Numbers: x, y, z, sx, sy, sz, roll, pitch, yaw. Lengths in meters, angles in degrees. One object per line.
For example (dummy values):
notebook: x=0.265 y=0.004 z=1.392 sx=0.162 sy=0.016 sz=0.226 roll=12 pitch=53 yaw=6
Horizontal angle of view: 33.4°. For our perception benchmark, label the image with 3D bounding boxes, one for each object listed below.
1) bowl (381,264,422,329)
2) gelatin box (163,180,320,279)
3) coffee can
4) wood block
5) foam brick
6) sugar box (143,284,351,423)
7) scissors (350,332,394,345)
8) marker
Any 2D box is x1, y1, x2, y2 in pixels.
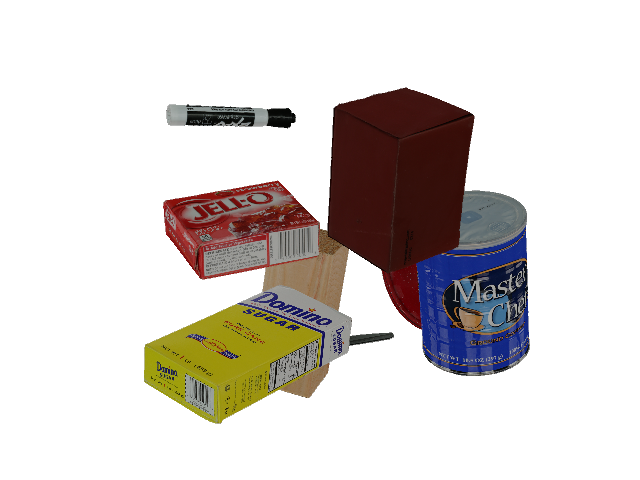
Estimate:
bowl: x=0.145 y=0.022 z=1.205 sx=0.161 sy=0.162 sz=0.055 roll=0 pitch=-6 yaw=-39
gelatin box: x=-0.055 y=-0.009 z=0.730 sx=0.089 sy=0.030 sz=0.073 roll=-11 pitch=30 yaw=-22
coffee can: x=0.140 y=0.038 z=0.986 sx=0.103 sy=0.140 sz=0.103 roll=-6 pitch=28 yaw=3
wood block: x=-0.028 y=0.092 z=1.436 sx=0.090 sy=0.206 sz=0.090 roll=14 pitch=20 yaw=13
foam brick: x=0.040 y=-0.032 z=0.550 sx=0.052 sy=0.078 sz=0.051 roll=-19 pitch=36 yaw=-34
sugar box: x=-0.062 y=0.096 z=0.957 sx=0.093 sy=0.048 sz=0.175 roll=24 pitch=33 yaw=33
scissors: x=-0.006 y=0.128 z=1.209 sx=0.201 sy=0.016 sz=0.096 roll=1 pitch=25 yaw=-9
marker: x=-0.081 y=-0.114 z=0.984 sx=0.121 sy=0.020 sz=0.020 roll=-1 pitch=0 yaw=-21
